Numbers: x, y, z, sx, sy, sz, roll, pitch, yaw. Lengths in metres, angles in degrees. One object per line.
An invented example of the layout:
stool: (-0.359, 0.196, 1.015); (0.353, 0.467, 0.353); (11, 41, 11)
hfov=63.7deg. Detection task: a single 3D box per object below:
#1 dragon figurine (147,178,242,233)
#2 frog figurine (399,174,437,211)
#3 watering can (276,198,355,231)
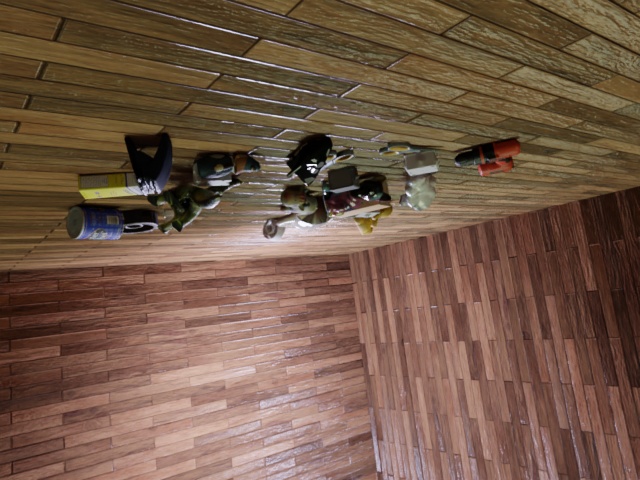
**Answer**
dragon figurine: (-0.320, -0.126, 1.417); (0.409, 0.120, 0.247); (-4, -155, 42)
frog figurine: (0.338, -0.172, 1.718); (0.139, 0.123, 0.157); (-39, 172, -19)
watering can: (0.006, -0.100, 1.990); (0.349, 0.105, 0.222); (-9, 173, -16)
